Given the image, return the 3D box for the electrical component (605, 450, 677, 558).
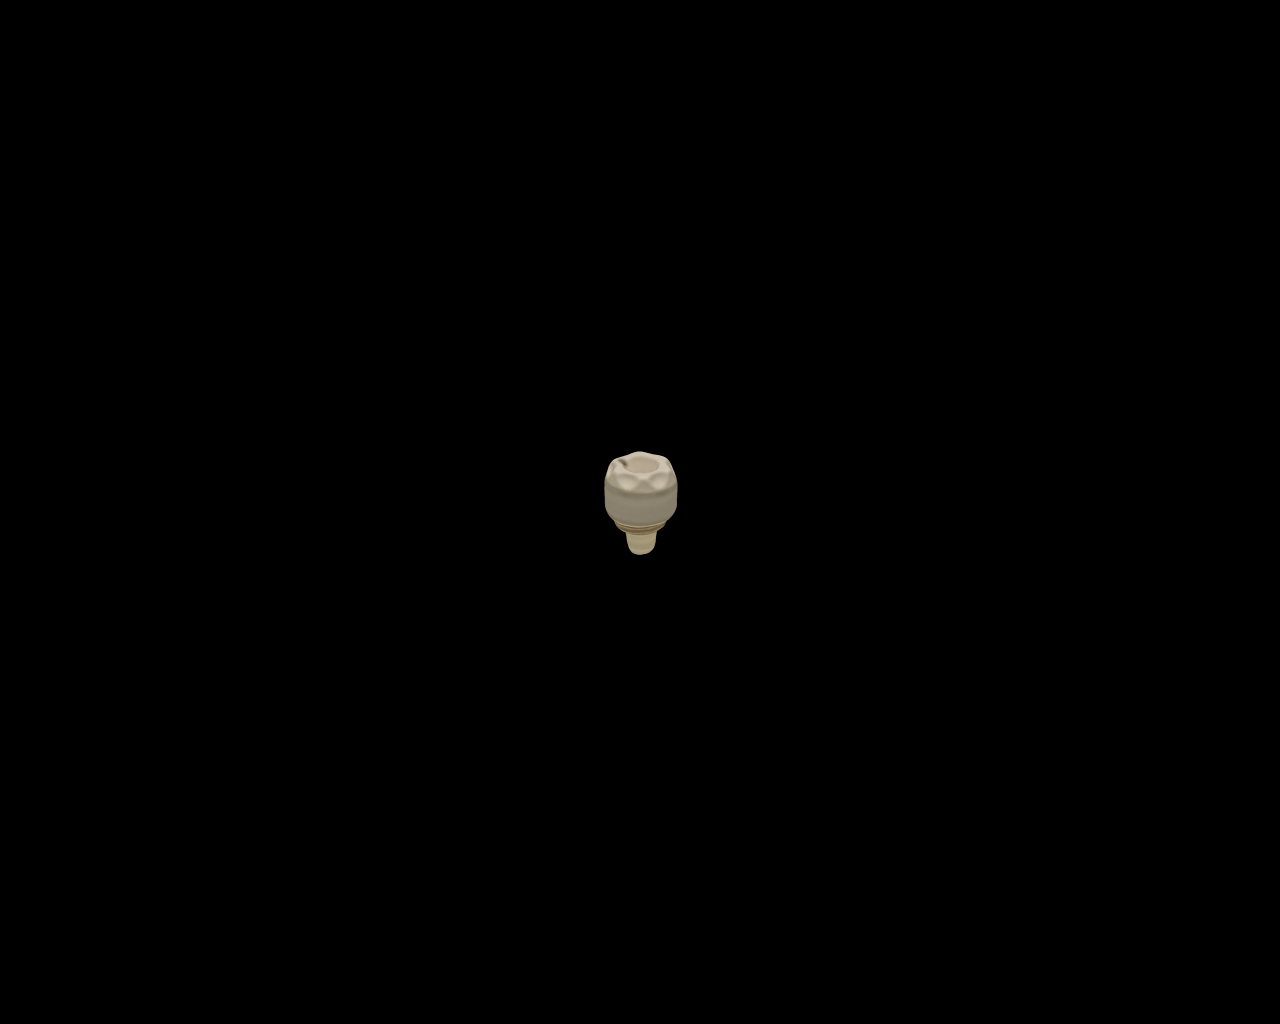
[{"bbox_3d":[0.001,-0.003,0.650,0.043,0.062,0.043,0,29,0],"label":"electrical component"}]
